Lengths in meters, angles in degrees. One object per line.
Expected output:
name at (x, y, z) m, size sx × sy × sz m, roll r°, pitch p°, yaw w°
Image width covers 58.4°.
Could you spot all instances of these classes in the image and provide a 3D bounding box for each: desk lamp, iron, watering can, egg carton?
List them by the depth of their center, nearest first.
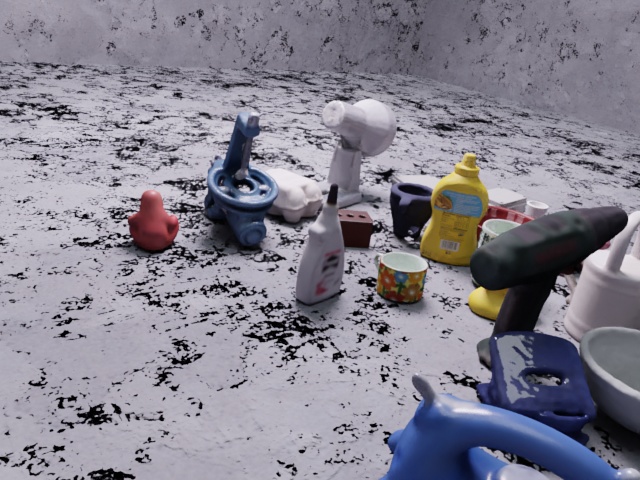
iron at (0.169, 0.201, 0.447) m, size 0.257 × 0.141 × 0.119 m, roll 17°, pitch 25°, yaw 18°
watering can at (0.427, 0.054, 0.798) m, size 0.172 × 0.194 × 0.101 m, roll 20°, pitch 26°, yaw 25°
egg carton at (-0.074, -0.090, 1.115) m, size 0.149 × 0.069 × 0.107 m, roll 23°, pitch 28°, yaw 30°
desk lamp at (0.058, -0.188, 1.202) m, size 0.117 × 0.213 × 0.204 m, roll 24°, pitch 28°, yaw 32°

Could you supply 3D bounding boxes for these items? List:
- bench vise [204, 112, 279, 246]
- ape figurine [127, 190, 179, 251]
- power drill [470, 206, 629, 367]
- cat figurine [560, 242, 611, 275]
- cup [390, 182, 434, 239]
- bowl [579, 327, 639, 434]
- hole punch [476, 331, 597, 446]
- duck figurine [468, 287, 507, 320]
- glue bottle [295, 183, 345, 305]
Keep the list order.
bench vise at (-0.152, -0.122, 0.974) m, size 0.206 × 0.220 × 0.122 m, roll 27°, pitch 30°, yaw 37°
ape figurine at (-0.263, -0.035, 0.901) m, size 0.078 × 0.092 × 0.076 m, roll 6°, pitch 24°, yaw -5°
power drill at (0.277, 0.060, 0.719) m, size 0.230 × 0.208 × 0.075 m, roll -6°, pitch 27°, yaw -30°
cat figurine at (0.479, -0.002, 1.039) m, size 0.128 × 0.118 × 0.067 m, roll -4°, pitch 26°, yaw -25°
cup at (0.166, -0.047, 1.066) m, size 0.091 × 0.095 × 0.118 m, roll 17°, pitch 25°, yaw 19°
bowl at (0.375, 0.174, 0.658) m, size 0.167 × 0.075 × 0.167 m, roll 7°, pitch 24°, yaw -3°
hole punch at (0.238, 0.161, 0.622) m, size 0.109 × 0.091 × 0.101 m, roll 5°, pitch 24°, yaw -6°
duck figurine at (0.280, 0.069, 0.851) m, size 0.104 × 0.086 × 0.077 m, roll 7°, pitch 24°, yaw -3°
glue bottle at (0.007, 0.003, 0.802) m, size 0.037 × 0.173 × 0.078 m, roll 24°, pitch 28°, yaw 32°
